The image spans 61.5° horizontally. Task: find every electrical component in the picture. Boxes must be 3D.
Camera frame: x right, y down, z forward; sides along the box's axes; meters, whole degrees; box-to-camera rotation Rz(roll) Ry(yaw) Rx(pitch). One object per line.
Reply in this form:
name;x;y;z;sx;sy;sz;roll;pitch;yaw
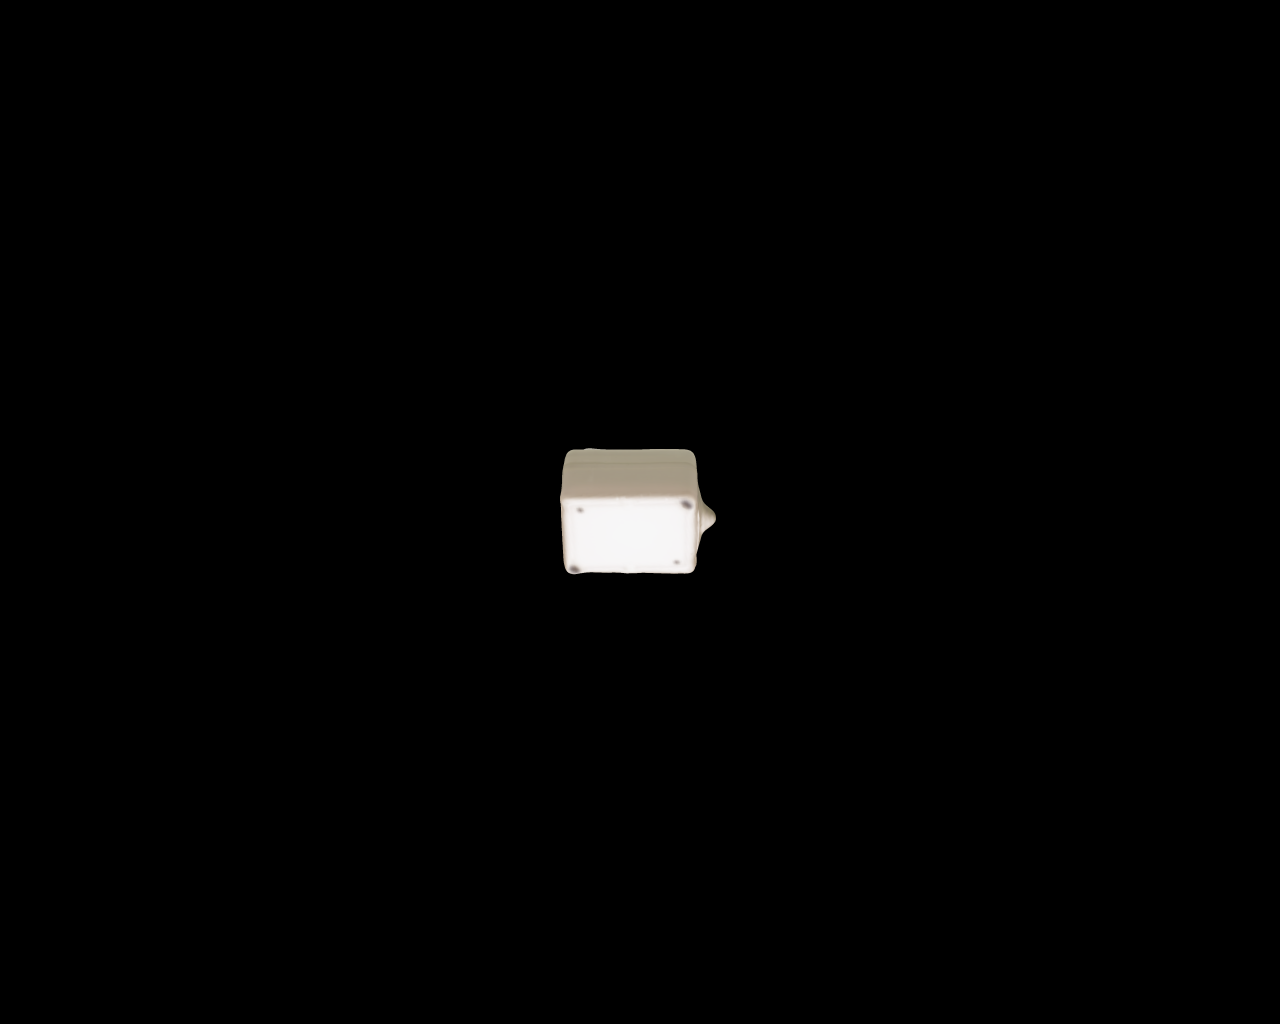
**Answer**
electrical component;0.001;-0.003;0.650;0.096;0.061;0.061;0;37;0
